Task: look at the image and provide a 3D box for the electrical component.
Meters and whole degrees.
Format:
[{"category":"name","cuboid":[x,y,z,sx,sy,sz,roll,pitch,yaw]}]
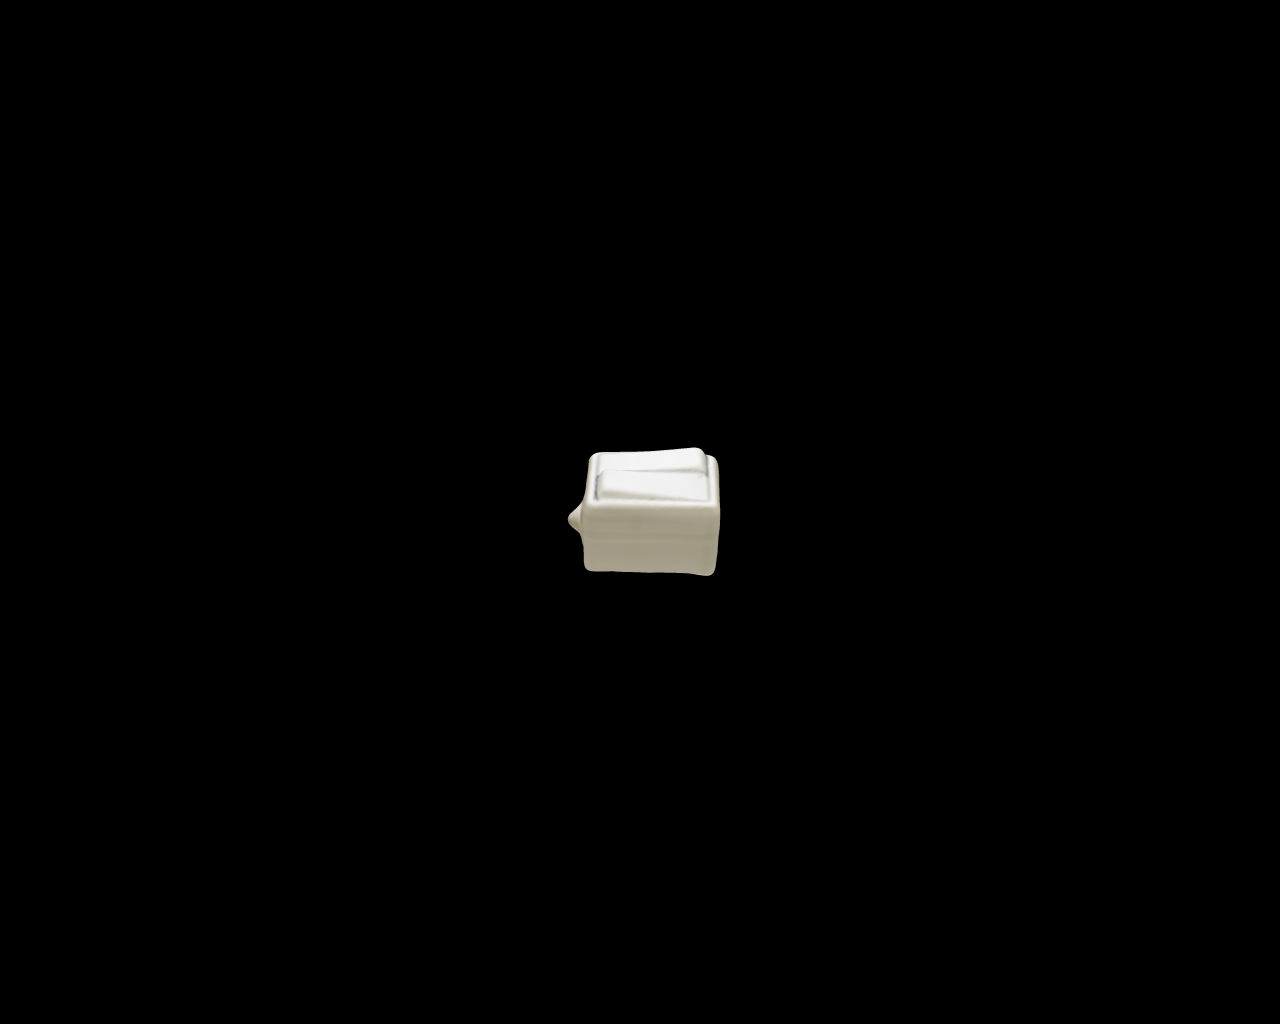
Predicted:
[{"category":"electrical component","cuboid":[0.001,-0.003,0.650,0.096,0.061,0.062,2,36,2]}]
